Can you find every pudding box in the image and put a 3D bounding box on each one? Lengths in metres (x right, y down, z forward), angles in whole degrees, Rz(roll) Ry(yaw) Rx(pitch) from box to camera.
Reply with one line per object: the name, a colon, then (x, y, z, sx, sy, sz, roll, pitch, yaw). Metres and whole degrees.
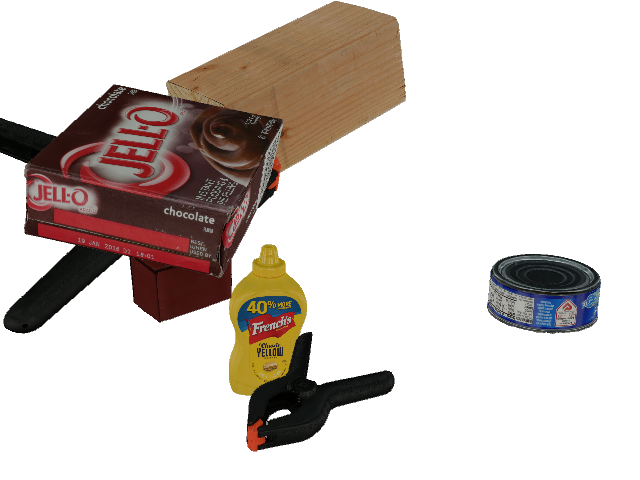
pudding box: (-0.073, -0.031, 0.491, 0.090, 0.039, 0.113, 13, 26, 4)

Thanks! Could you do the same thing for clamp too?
clamp: (-0.022, 0.151, 1.081, 0.171, 0.039, 0.120, -24, 35, -38)
clamp: (-0.128, -0.020, 0.729, 0.209, 0.164, 0.036, -5, -27, -10)

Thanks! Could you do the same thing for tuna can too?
tuna can: (0.174, 0.040, 0.832, 0.086, 0.034, 0.086, 1, 20, -1)

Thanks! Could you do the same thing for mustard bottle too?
mustard bottle: (-0.065, 0.097, 1.325, 0.096, 0.192, 0.058, -1, 20, -9)

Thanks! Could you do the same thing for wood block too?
wood block: (-0.026, -0.137, 0.986, 0.205, 0.091, 0.090, -32, 40, -30)

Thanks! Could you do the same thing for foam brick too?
foam brick: (-0.125, 0.031, 0.961, 0.078, 0.051, 0.053, -18, 28, -32)
